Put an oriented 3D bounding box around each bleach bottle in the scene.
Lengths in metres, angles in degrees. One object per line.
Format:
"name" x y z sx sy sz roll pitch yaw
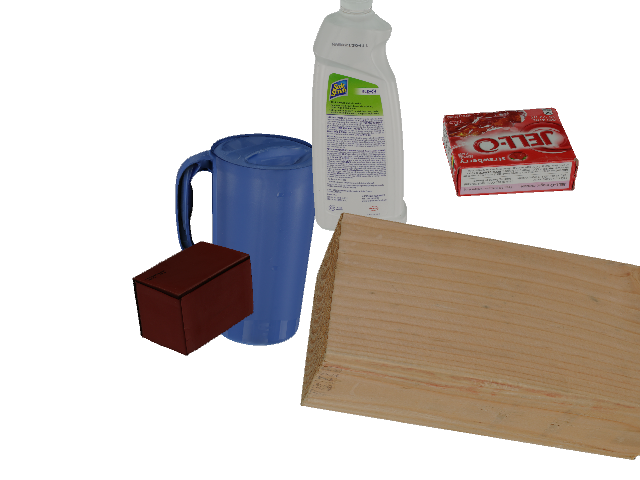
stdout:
"bleach bottle" 0.042 -0.131 1.082 0.102 0.251 0.068 0 30 -1

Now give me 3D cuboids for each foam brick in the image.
"foam brick" -0.096 0.042 0.814 0.053 0.051 0.078 16 33 36

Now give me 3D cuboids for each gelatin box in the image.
"gelatin box" 0.140 -0.067 0.796 0.089 0.030 0.073 -4 38 0

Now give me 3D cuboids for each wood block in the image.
"wood block" 0.100 0.059 0.624 0.206 0.091 0.090 10 -28 -6

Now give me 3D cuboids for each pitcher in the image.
"pitcher" -0.082 0.000 1.290 0.149 0.243 0.144 18 26 28
